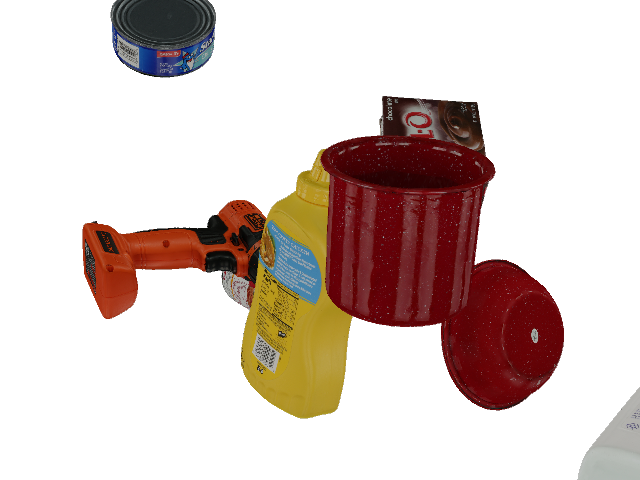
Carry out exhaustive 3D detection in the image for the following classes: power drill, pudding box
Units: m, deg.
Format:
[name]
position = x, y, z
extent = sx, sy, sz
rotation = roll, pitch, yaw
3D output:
[power drill]
position = -0.111, 0.023, 0.960
extent = 0.187, 0.057, 0.185
rotation = -6, 26, -23
[pudding box]
position = 0.098, -0.080, 0.955
extent = 0.090, 0.039, 0.113
rotation = 4, 43, -3

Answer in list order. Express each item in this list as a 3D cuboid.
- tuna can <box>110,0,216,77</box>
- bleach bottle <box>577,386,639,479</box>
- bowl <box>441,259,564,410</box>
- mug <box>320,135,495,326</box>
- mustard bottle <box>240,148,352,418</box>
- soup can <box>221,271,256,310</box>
[tuna can]
position = -0.130, -0.174, 0.883
extent = 0.086, 0.086, 0.034
rotation = 0, -42, -8
[bleach bottle]
position = 0.245, 0.102, 0.630
extent = 0.103, 0.068, 0.250
rotation = 19, 30, 32
[bowl]
position = 0.205, 0.099, 1.122
extent = 0.161, 0.162, 0.055
rotation = 0, -3, -35
[mug]
position = 0.048, -0.010, 0.593
extent = 0.093, 0.081, 0.117
rotation = 9, 24, 14
[mustard bottle]
position = -0.009, 0.026, 0.777
extent = 0.058, 0.192, 0.096
rotation = -5, 27, -33
[soup can]
position = -0.061, 0.050, 1.190
extent = 0.068, 0.068, 0.102
rotation = 0, 11, -27
